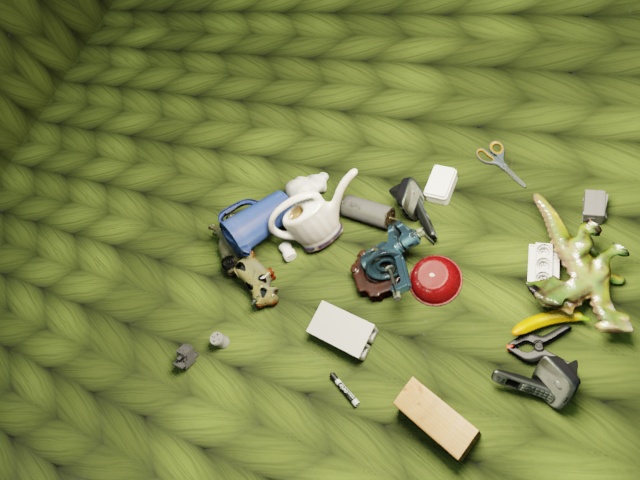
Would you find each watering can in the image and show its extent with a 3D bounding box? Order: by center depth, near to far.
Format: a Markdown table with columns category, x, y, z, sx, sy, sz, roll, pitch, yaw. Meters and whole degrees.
| category | x | y | z | sx | sy | sz | roll | pitch | yaw |
| --- | --- | --- | --- | --- | --- | --- | --- | --- | --- |
| watering can | 0.005 | -0.083 | 1.656 | 0.346 | 0.220 | 0.106 | -27 | 42 | 12 |

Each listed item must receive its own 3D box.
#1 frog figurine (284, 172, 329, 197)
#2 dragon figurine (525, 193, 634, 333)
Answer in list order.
| category | x | y | z | sx | sy | sz | roll | pitch | yaw |
| --- | --- | --- | --- | --- | --- | --- | --- | --- | --- |
| frog figurine | -0.040 | -0.179 | 1.787 | 0.158 | 0.121 | 0.140 | -42 | 38 | 11 |
| dragon figurine | 0.646 | 0.074 | 1.345 | 0.245 | 0.119 | 0.416 | -36 | 63 | -14 |
